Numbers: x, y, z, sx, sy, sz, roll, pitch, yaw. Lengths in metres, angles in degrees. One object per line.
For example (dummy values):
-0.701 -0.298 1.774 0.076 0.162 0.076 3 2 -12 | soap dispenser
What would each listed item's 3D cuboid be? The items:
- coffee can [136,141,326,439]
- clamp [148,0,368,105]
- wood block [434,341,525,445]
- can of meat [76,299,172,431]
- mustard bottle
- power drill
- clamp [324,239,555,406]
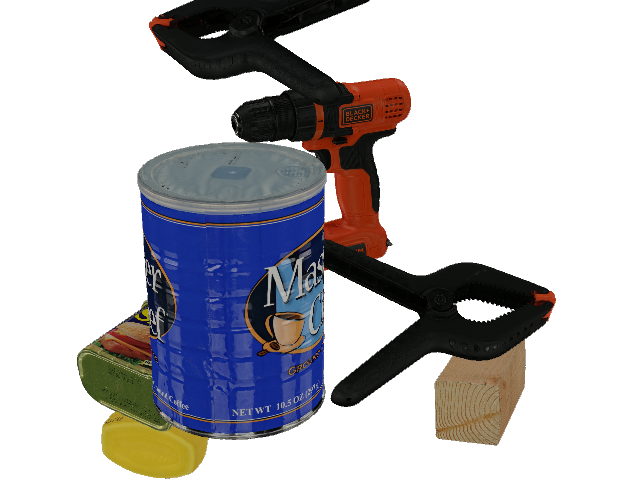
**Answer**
-0.048 0.026 0.606 0.103 0.140 0.103 0 22 0 | coffee can
-0.042 -0.160 0.798 0.172 0.120 0.039 14 -35 22 | clamp
0.235 0.210 1.548 0.091 0.090 0.205 3 16 20 | wood block
-0.130 0.098 0.850 0.102 0.057 0.083 17 34 29 | can of meat
-0.139 0.166 1.073 0.096 0.058 0.191 8 20 12 | mustard bottle
0.002 -0.063 1.056 0.184 0.188 0.057 -11 29 -21 | power drill
0.094 0.069 0.891 0.210 0.164 0.036 2 -40 -3 | clamp
